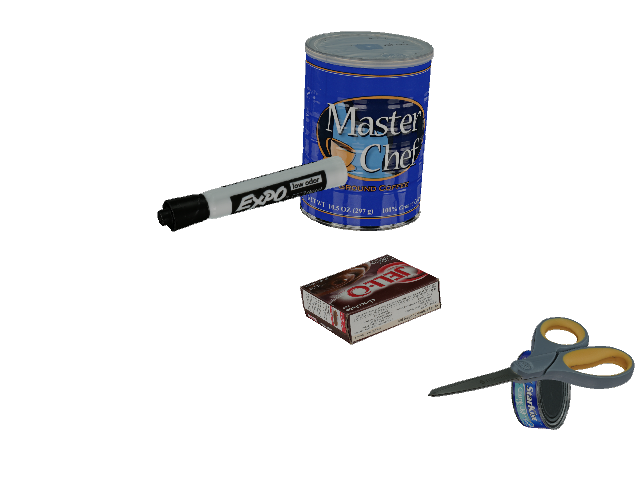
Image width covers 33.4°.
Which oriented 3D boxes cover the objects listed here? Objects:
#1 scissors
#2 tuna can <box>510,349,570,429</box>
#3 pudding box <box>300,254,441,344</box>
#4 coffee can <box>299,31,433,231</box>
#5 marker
[{"bbox_3d":[0.165,0.096,0.885,0.201,0.016,0.096,1,31,-19],"label":"scissors"},{"bbox_3d":[0.239,0.161,1.155,0.034,0.086,0.085,-3,-2,35],"label":"tuna can"},{"bbox_3d":[0.050,0.057,1.070,0.113,0.039,0.090,-22,24,-25],"label":"pudding box"},{"bbox_3d":[0.036,-0.091,0.873,0.103,0.140,0.103,2,23,-1],"label":"coffee can"},{"bbox_3d":[-0.040,-0.028,0.638,0.121,0.020,0.020,-16,7,-24],"label":"marker"}]
